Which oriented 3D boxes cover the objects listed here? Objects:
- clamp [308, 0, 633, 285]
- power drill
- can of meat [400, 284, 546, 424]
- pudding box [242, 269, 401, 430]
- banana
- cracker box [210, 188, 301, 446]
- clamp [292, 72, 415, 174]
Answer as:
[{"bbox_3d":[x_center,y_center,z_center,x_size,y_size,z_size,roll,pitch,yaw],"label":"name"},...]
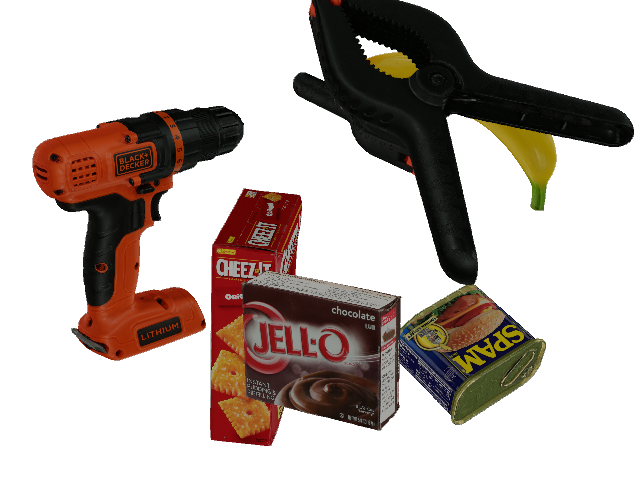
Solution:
[{"bbox_3d":[0.065,-0.078,0.640,0.210,0.164,0.036,38,-30,12],"label":"clamp"},{"bbox_3d":[-0.136,-0.010,0.859,0.184,0.188,0.057,-17,25,-37],"label":"power drill"},{"bbox_3d":[0.124,0.093,0.902,0.102,0.057,0.084,-27,52,-27],"label":"can of meat"},{"bbox_3d":[0.000,0.075,0.750,0.114,0.090,0.039,8,21,26],"label":"pudding box"},{"bbox_3d":[0.119,-0.104,0.859,0.198,0.069,0.037,35,3,-2],"label":"banana"},{"bbox_3d":[-0.064,0.075,1.091,0.072,0.214,0.164,6,22,4],"label":"cracker box"},{"bbox_3d":[0.047,-0.125,1.060,0.120,0.039,0.171,-10,41,-16],"label":"clamp"}]
